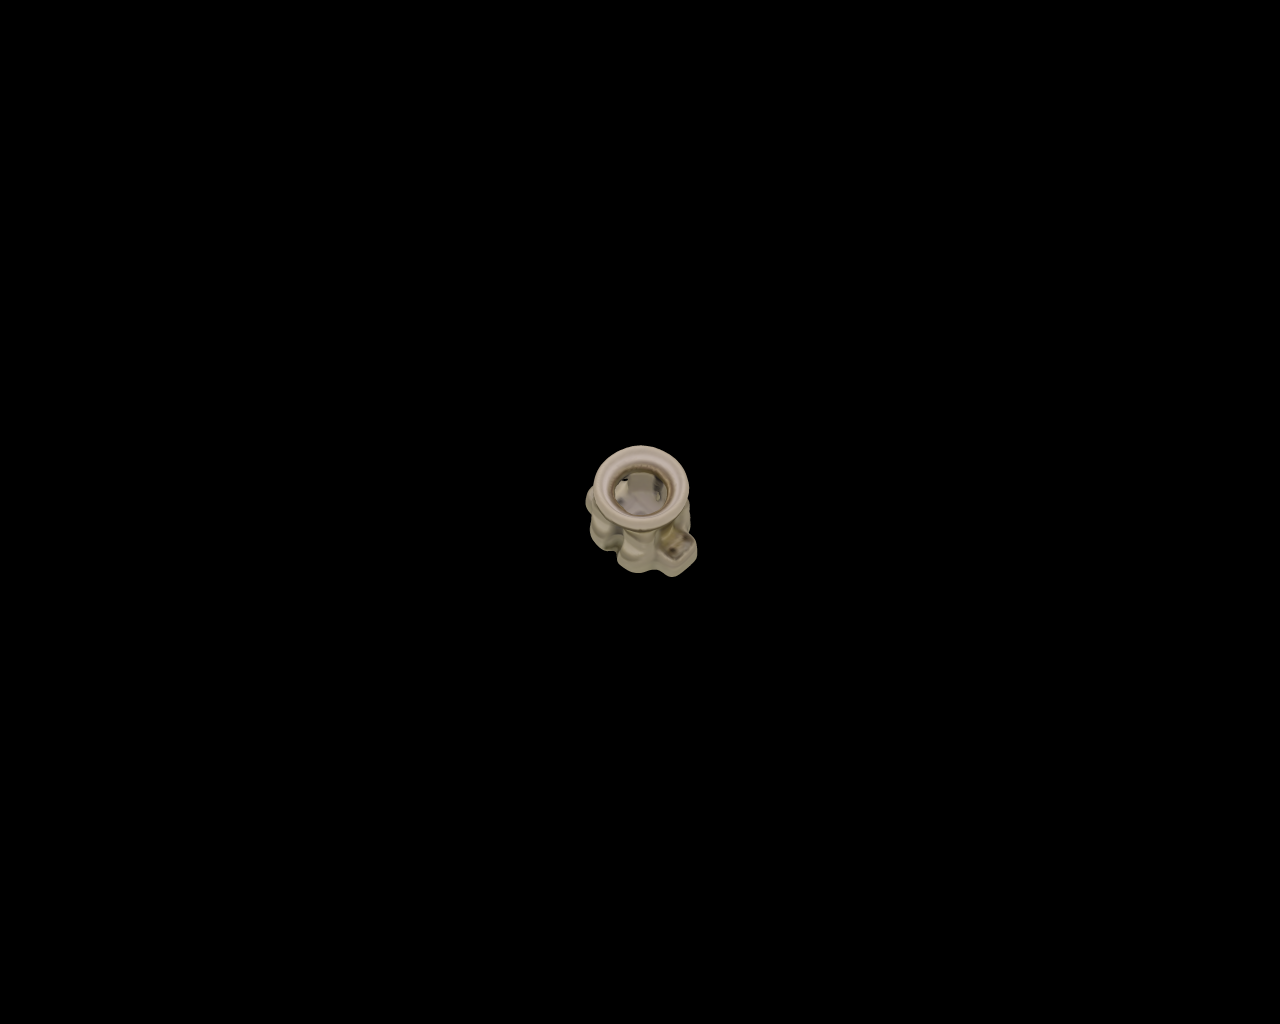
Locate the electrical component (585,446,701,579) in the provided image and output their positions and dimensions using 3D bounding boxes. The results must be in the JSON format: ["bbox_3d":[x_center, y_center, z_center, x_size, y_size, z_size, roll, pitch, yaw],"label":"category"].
[{"bbox_3d":[0.001,-0.003,0.650,0.078,0.058,0.056,39,-24,22],"label":"electrical component"}]
